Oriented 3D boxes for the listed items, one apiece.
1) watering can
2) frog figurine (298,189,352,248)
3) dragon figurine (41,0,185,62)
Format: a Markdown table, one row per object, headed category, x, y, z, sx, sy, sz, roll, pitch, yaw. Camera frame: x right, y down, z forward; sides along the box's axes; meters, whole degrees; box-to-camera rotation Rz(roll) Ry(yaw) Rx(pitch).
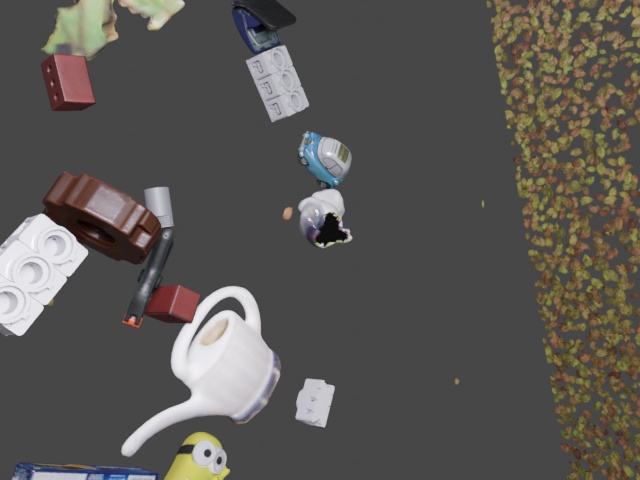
| category | x | y | z | sx | sy | sz | roll | pitch | yaw |
| --- | --- | --- | --- | --- | --- | --- | --- | --- | --- |
| watering can | -0.190 | 0.252 | 0.921 | 0.221 | 0.103 | 0.355 | 52 | 47 | -30 |
| frog figurine | 0.004 | -0.063 | 1.242 | 0.136 | 0.121 | 0.163 | 28 | 26 | -34 |
| dragon figurine | -0.410 | -0.409 | 0.817 | 0.414 | 0.122 | 0.240 | -19 | 105 | -41 |
